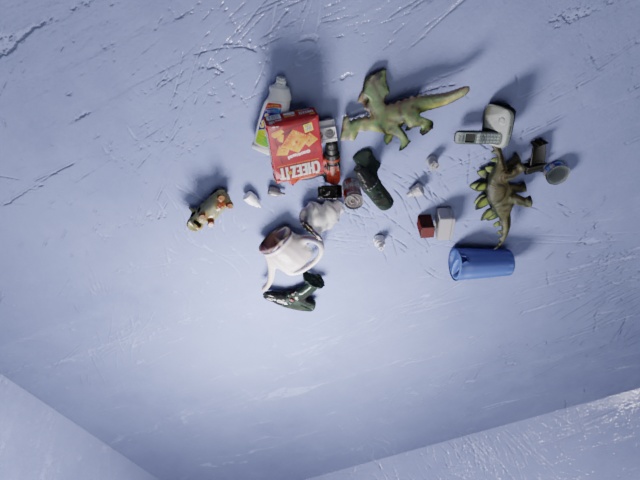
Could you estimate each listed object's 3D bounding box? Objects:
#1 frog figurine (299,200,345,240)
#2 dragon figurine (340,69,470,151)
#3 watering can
[{"bbox_3d":[0.006,-0.095,1.895,0.136,0.123,0.161,45,78,-24],"label":"frog figurine"},{"bbox_3d":[0.237,-0.429,1.625,0.406,0.125,0.240,-37,115,22],"label":"dragon figurine"},{"bbox_3d":[-0.151,0.073,1.997,0.344,0.106,0.221,-33,124,20],"label":"watering can"}]
